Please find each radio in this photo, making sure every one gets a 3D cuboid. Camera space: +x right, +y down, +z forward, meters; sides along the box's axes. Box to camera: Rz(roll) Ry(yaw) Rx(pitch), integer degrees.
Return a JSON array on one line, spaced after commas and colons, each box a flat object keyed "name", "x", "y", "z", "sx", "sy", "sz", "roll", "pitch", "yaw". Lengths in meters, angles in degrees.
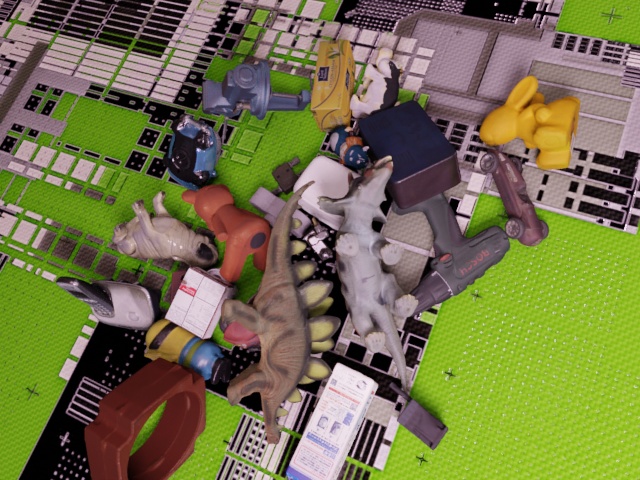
[{"name": "radio", "x": 0.167, "y": -0.170, "z": 1.024, "sx": 0.131, "sy": 0.073, "sz": 0.230, "roll": -23, "pitch": 44, "yaw": 2}]

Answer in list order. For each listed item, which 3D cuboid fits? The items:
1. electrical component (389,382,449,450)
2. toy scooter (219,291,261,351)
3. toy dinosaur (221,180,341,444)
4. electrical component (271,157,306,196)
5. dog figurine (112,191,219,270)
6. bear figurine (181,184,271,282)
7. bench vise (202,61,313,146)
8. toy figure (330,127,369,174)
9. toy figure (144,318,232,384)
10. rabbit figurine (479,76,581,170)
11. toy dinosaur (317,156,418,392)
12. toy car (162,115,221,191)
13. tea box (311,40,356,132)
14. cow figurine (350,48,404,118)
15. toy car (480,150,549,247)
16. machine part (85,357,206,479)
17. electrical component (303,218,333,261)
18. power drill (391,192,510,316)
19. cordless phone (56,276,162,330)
[{"name": "electrical component", "x": 0.156, "y": 0.294, "z": 0.903, "sx": 0.119, "sy": 0.074, "sz": 0.048, "roll": 36, "pitch": 81, "yaw": 17}, {"name": "toy scooter", "x": -0.093, "y": 0.145, "z": 1.016, "sx": 0.135, "sy": 0.075, "sz": 0.184, "roll": 41, "pitch": 80, "yaw": 18}, {"name": "toy dinosaur", "x": -0.069, "y": 0.135, "z": 0.930, "sx": 0.199, "sy": 0.105, "sz": 0.470, "roll": -2, "pitch": 99, "yaw": -8}, {"name": "electrical component", "x": -0.072, "y": -0.132, "z": 1.136, "sx": 0.094, "sy": 0.021, "sz": 0.063, "roll": -36, "pitch": 67, "yaw": 0}, {"name": "dog figurine", "x": -0.317, "y": 0.019, "z": 1.108, "sx": 0.190, "sy": 0.121, "sz": 0.172, "roll": 46, "pitch": 127, "yaw": 1}, {"name": "bear figurine", "x": -0.186, "y": -0.025, "z": 1.065, "sx": 0.196, "sy": 0.120, "sz": 0.131, "roll": 31, "pitch": 123, "yaw": 34}, {"name": "bench vise", "x": -0.126, "y": -0.301, "z": 1.148, "sx": 0.241, "sy": 0.223, "sz": 0.129, "roll": 0, "pitch": 73, "yaw": -19}, {"name": "toy figure", "x": 0.057, "y": -0.181, "z": 1.072, "sx": 0.058, "sy": 0.064, "sz": 0.155, "roll": -18, "pitch": 32, "yaw": -2}, {"name": "toy figure", "x": -0.250, "y": 0.212, "z": 1.024, "sx": 0.180, "sy": 0.082, "sz": 0.089, "roll": 15, "pitch": 63, "yaw": 22}, {"name": "rabbit figurine", "x": 0.392, "y": -0.225, "z": 1.018, "sx": 0.173, "sy": 0.121, "sz": 0.162, "roll": 5, "pitch": 78, "yaw": 34}, {"name": "toy dinosaur", "x": 0.083, "y": 0.060, "z": 0.959, "sx": 0.131, "sy": 0.192, "sz": 0.404, "roll": -10, "pitch": 109, "yaw": -5}, {"name": "toy car", "x": -0.263, "y": -0.195, "z": 1.154, "sx": 0.109, "sy": 0.161, "sz": 0.103, "roll": 29, "pitch": 36, "yaw": 14}, {"name": "tea box", "x": 0.031, "y": -0.325, "z": 1.142, "sx": 0.068, "sy": 0.098, "sz": 0.169, "roll": 3, "pitch": 73, "yaw": 14}, {"name": "cow figurine", "x": 0.136, "y": -0.325, "z": 1.133, "sx": 0.098, "sy": 0.068, "sz": 0.167, "roll": 23, "pitch": 80, "yaw": 13}, {"name": "toy car", "x": 0.358, "y": -0.083, "z": 0.983, "sx": 0.089, "sy": 0.053, "sz": 0.202, "roll": 3, "pitch": 64, "yaw": -32}, {"name": "machine part", "x": -0.289, "y": 0.318, "z": 0.911, "sx": 0.087, "sy": 0.200, "sz": 0.201, "roll": 19, "pitch": 31, "yaw": 23}, {"name": "electrical component", "x": -0.002, "y": -0.003, "z": 1.038, "sx": 0.045, "sy": 0.102, "sz": 0.078, "roll": -42, "pitch": 90, "yaw": 2}, {"name": "power drill", "x": 0.212, "y": 0.005, "z": 0.992, "sx": 0.232, "sy": 0.086, "sz": 0.207, "roll": -28, "pitch": 63, "yaw": 0}, {"name": "cordless phone", "x": -0.403, "y": 0.107, "z": 1.039, "sx": 0.147, "sy": 0.184, "sz": 0.089, "roll": 6, "pitch": 68, "yaw": 15}]
